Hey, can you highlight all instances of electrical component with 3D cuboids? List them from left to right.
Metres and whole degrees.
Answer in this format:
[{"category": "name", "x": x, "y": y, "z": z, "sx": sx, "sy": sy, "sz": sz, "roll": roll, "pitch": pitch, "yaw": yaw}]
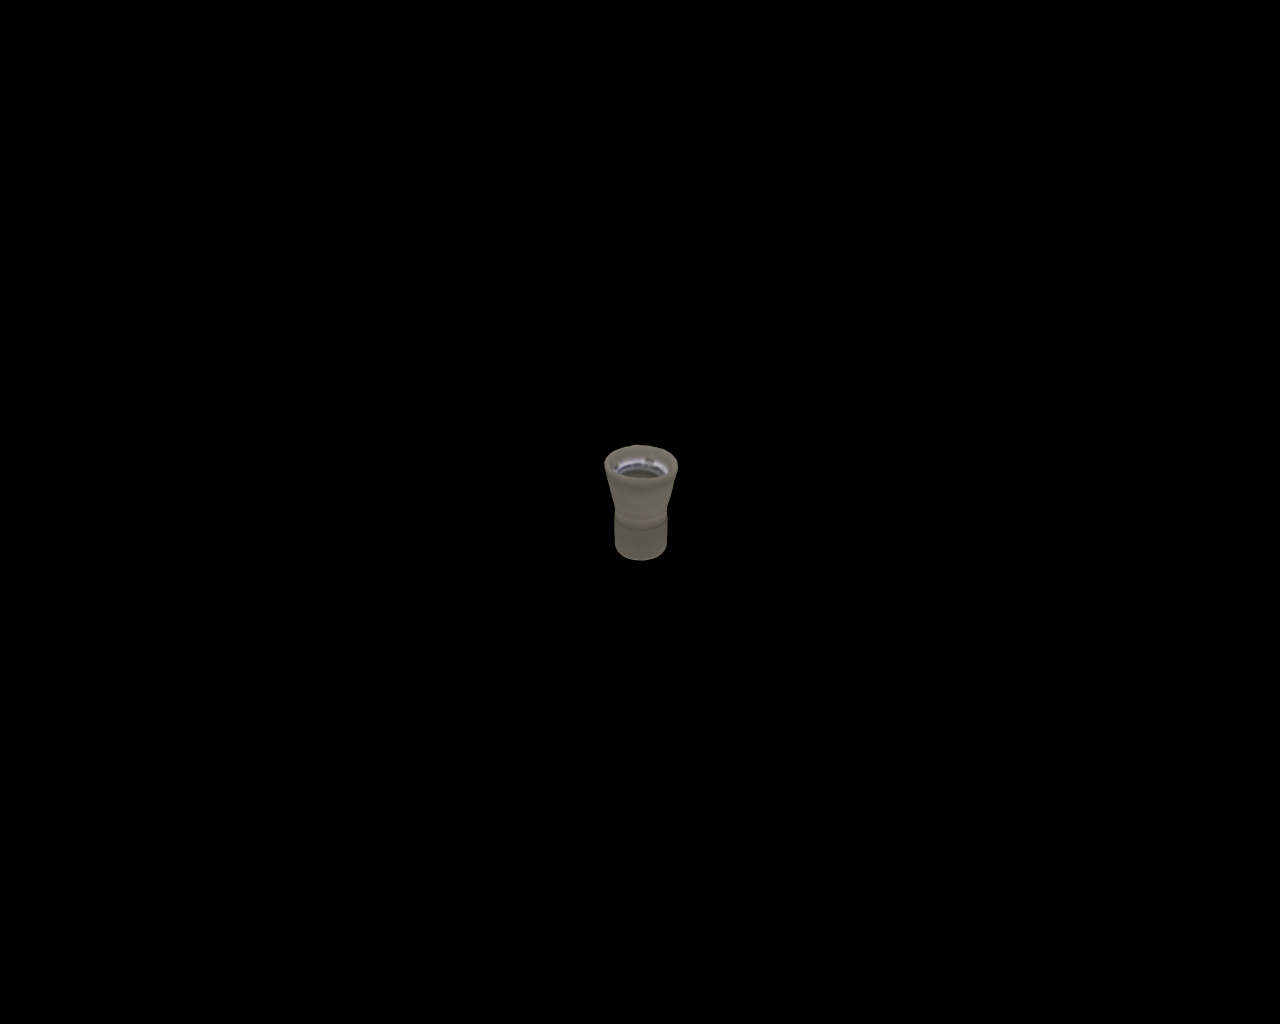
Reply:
[{"category": "electrical component", "x": 0.001, "y": -0.003, "z": 0.650, "sx": 0.044, "sy": 0.065, "sz": 0.044, "roll": 0, "pitch": 32, "yaw": 0}]
